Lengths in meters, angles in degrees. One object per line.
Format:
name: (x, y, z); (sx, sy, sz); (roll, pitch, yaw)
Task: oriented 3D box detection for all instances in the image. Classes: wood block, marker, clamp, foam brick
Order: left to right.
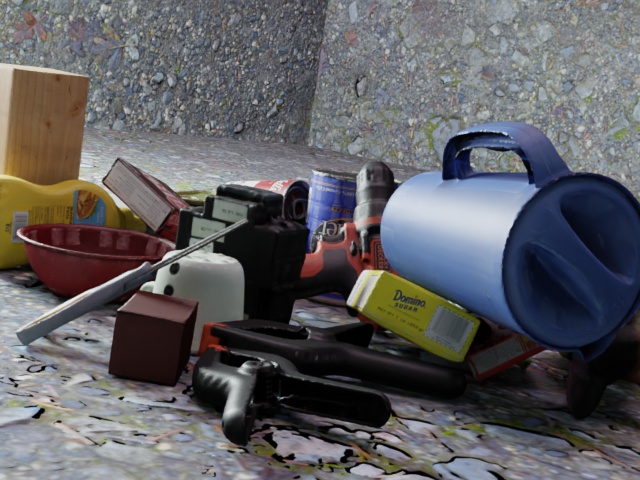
wood block: (-0.326, -0.087, 1.185); (0.090, 0.206, 0.091); (0, 13, -41)
foam brick: (-0.127, 0.075, 0.822); (0.053, 0.051, 0.078); (11, 8, 1)
clamp: (-0.030, 0.105, 0.751); (0.120, 0.039, 0.172); (6, 9, -22)
clamp: (-0.004, 0.090, 0.888); (0.209, 0.036, 0.165); (9, 6, -22)
marker: (0.135, 0.069, 0.964); (0.020, 0.020, 0.121); (8, 10, -4)

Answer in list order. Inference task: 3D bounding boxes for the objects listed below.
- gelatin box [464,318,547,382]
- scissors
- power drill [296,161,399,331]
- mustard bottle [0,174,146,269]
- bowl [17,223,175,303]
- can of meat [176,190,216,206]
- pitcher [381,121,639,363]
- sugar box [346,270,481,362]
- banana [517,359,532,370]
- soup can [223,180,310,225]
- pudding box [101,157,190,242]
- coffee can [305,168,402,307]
gelatin box: (0.160, 0.087, 0.963); (0.073, 0.030, 0.089); (-25, 14, 2)
scissors: (-0.157, 0.033, 0.878); (0.201, 0.016, 0.096); (-29, 6, -20)
power drill: (-0.007, 0.001, 1.078); (0.187, 0.184, 0.057); (1, -26, -5)
mustard bottle: (-0.274, -0.017, 1.142); (0.191, 0.096, 0.058); (2, 11, -38)
bowl: (-0.218, 0.025, 1.050); (0.162, 0.055, 0.162); (8, 8, -1)
can of meat: (-0.147, -0.013, 1.279); (0.058, 0.084, 0.102); (12, 9, 24)
pitcher: (0.144, -0.007, 0.878); (0.144, 0.149, 0.243); (23, -2, -24)
sugar box: (0.077, 0.063, 0.940); (0.093, 0.048, 0.176); (28, 0, -2)
banana: (0.184, 0.091, 1.085); (0.069, 0.037, 0.197); (39, 16, 5)
soup can: (-0.064, -0.035, 1.238); (0.102, 0.068, 0.068); (1, 3, 33)
pudding box: (-0.175, -0.036, 1.173); (0.114, 0.039, 0.090); (37, 3, 33)
coffee can: (0.032, -0.004, 1.195); (0.103, 0.140, 0.103); (8, 8, -1)
